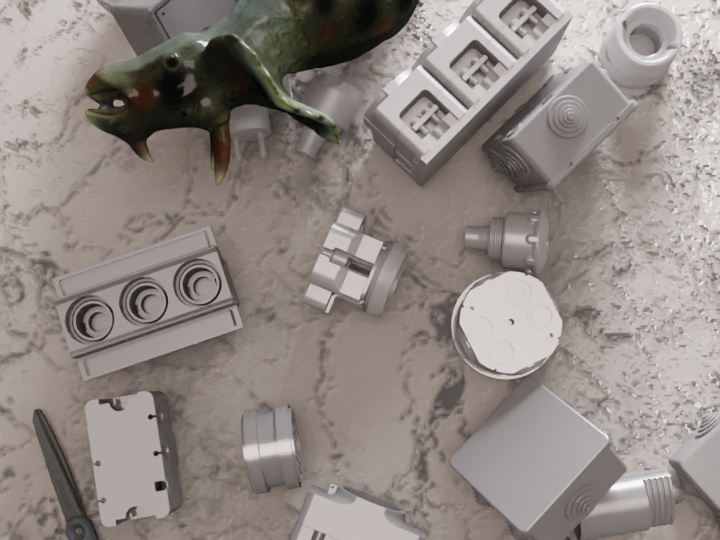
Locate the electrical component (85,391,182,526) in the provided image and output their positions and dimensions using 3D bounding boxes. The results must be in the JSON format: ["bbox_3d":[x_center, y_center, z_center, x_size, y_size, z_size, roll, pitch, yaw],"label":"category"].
[{"bbox_3d":[-0.164,0.136,0.787,0.050,0.055,0.089,-10,83,0],"label":"electrical component"}]

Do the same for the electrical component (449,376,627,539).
[{"bbox_3d":[0.128,0.139,0.765,0.099,0.048,0.100,-46,42,-4],"label":"electrical component"}]

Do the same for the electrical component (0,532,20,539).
[{"bbox_3d":[-0.280,0.217,0.786,0.055,0.045,0.045,-5,83,1],"label":"electrical component"}]

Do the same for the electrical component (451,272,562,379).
[{"bbox_3d":[0.109,0.040,0.795,0.080,0.051,0.080,0,83,1],"label":"electrical component"}]

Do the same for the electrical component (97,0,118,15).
[{"bbox_3d":[-0.172,-0.221,0.833,0.045,0.045,0.055,30,85,4],"label":"electrical component"}]

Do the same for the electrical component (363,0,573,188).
[{"bbox_3d":[0.077,-0.143,0.797,0.062,0.089,0.150,44,86,5],"label":"electrical component"}]

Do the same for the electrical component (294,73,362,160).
[{"bbox_3d":[-0.029,-0.115,0.819,0.043,0.043,0.062,27,86,4],"label":"electrical component"}]

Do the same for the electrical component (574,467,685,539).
[{"bbox_3d":[0.195,0.169,0.782,0.081,0.043,0.043,-9,83,0],"label":"electrical component"}]

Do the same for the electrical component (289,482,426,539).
[{"bbox_3d":[-0.002,0.192,0.780,0.089,0.050,0.055,21,85,4],"label":"electrical component"}]

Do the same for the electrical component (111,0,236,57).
[{"bbox_3d":[-0.129,-0.196,0.807,0.061,0.061,0.096,16,54,43],"label":"electrical component"}]

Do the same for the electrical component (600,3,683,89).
[{"bbox_3d":[0.215,-0.171,0.819,0.055,0.047,0.055,0,84,1],"label":"electrical component"}]

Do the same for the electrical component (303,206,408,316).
[{"bbox_3d":[0.000,0.000,0.799,0.057,0.058,0.078,22,84,6],"label":"electrical component"}]

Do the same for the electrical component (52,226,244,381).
[{"bbox_3d":[-0.154,0.026,0.796,0.121,0.063,0.078,-19,84,-1],"label":"electrical component"}]

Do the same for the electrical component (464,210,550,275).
[{"bbox_3d":[0.110,-0.022,0.806,0.062,0.048,0.048,5,84,12],"label":"electrical component"}]

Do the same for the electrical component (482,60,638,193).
[{"bbox_3d":[0.142,-0.104,0.788,0.100,0.100,0.048,-44,98,-4],"label":"electrical component"}]

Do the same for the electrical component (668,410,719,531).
[{"bbox_3d":[0.287,0.143,0.781,0.100,0.048,0.099,-42,84,-3],"label":"electrical component"}]

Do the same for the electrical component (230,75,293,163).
[{"bbox_3d":[-0.089,-0.122,0.820,0.077,0.044,0.079,-11,84,0],"label":"electrical component"}]
